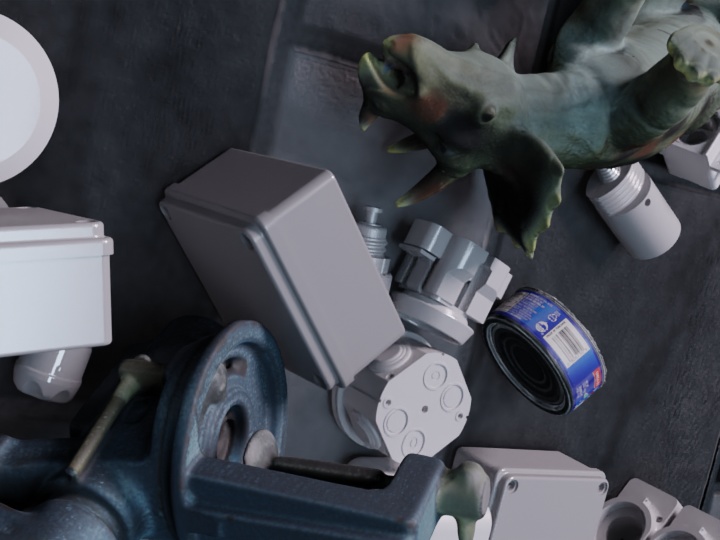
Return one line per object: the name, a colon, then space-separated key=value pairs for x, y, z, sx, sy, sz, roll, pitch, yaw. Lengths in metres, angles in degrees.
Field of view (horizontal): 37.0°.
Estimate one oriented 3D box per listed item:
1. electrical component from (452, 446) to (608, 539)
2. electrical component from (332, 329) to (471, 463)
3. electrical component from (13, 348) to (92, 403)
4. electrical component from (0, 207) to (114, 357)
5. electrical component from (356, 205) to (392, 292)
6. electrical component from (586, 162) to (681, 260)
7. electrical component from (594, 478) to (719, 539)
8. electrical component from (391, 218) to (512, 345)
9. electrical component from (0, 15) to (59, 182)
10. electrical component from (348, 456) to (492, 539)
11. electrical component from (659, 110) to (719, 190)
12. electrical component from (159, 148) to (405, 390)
electrical component: x=0.112 y=0.186 z=0.768 sx=0.109 sy=0.056 sz=0.108 roll=9 pitch=98 yaw=-35
electrical component: x=0.027 y=0.080 z=0.685 sx=0.080 sy=0.051 sz=0.080 roll=-10 pitch=108 yaw=-32
electrical component: x=-0.156 y=0.036 z=0.560 sx=0.035 sy=0.035 sz=0.061 roll=21 pitch=88 yaw=-36
electrical component: x=-0.180 y=0.005 z=0.481 sx=0.109 sy=0.109 sz=0.056 roll=-5 pitch=99 yaw=-33
electrical component: x=0.000 y=0.000 z=0.651 sx=0.040 sy=0.040 sz=0.078 roll=7 pitch=99 yaw=-35
electrical component: x=0.191 y=-0.049 z=0.764 sx=0.043 sy=0.043 sz=0.081 roll=-52 pitch=125 yaw=-11
electrical component: x=0.201 y=0.260 z=0.819 sx=0.186 sy=0.105 sz=0.060 roll=-49 pitch=124 yaw=-13
electrical component: x=0.054 y=0.011 z=0.680 sx=0.078 sy=0.058 sz=0.057 roll=32 pitch=82 yaw=-35
electrical component: x=-0.185 y=-0.081 z=0.497 sx=0.080 sy=0.051 sz=0.080 roll=-10 pitch=108 yaw=-32
electrical component: x=0.028 y=0.156 z=0.680 sx=0.059 sy=0.095 sz=0.053 roll=8 pitch=98 yaw=-35
electrical component: x=0.266 y=-0.125 z=0.779 sx=0.121 sy=0.079 sz=0.063 roll=-56 pitch=147 yaw=-8
electrical component: x=-0.043 y=-0.003 z=0.580 sx=0.056 sy=0.109 sz=0.108 roll=-38 pitch=121 yaw=-23
